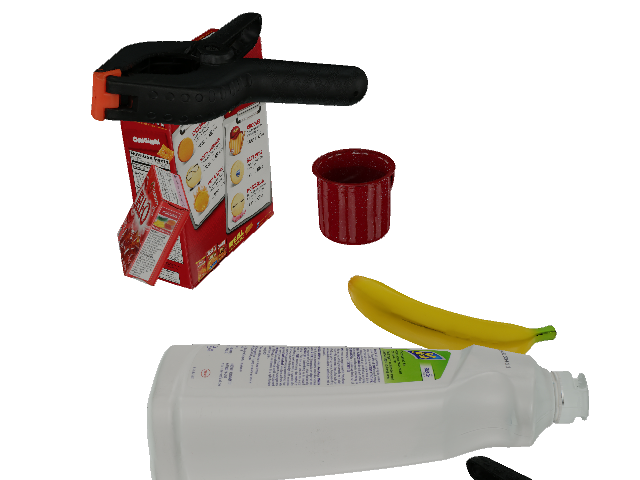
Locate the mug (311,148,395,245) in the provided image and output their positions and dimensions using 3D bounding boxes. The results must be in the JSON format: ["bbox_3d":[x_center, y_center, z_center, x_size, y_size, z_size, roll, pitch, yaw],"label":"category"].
[{"bbox_3d":[0.045,-0.053,1.211,0.093,0.081,0.117,19,36,32],"label":"mug"}]

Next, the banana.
[{"bbox_3d":[0.098,0.071,0.922,0.198,0.037,0.069,16,14,27],"label":"banana"}]

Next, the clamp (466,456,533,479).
[{"bbox_3d":[0.200,0.240,0.848,0.210,0.036,0.164,0,33,24],"label":"clamp"}]

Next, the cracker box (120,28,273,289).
[{"bbox_3d":[-0.122,-0.085,1.084,0.072,0.214,0.164,14,37,26],"label":"cracker box"}]

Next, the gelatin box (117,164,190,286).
[{"bbox_3d":[-0.141,-0.015,0.895,0.030,0.073,0.089,22,17,-23],"label":"gelatin box"}]

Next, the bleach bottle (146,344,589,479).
[{"bbox_3d":[0.031,0.099,0.626,0.251,0.068,0.102,-2,18,1],"label":"bleach bottle"}]

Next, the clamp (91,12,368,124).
[{"bbox_3d":[-0.069,-0.107,0.660,0.171,0.039,0.120,-10,30,-33],"label":"clamp"}]
